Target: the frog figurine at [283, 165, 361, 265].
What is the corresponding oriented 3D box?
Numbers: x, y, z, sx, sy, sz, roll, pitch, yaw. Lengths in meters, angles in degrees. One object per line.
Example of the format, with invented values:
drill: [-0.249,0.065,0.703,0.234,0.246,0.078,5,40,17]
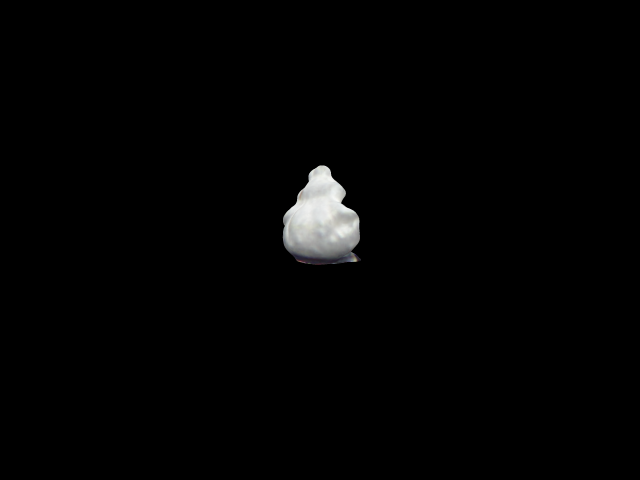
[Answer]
frog figurine: [0.003,-0.043,0.850,0.137,0.158,0.123,7,11,43]
